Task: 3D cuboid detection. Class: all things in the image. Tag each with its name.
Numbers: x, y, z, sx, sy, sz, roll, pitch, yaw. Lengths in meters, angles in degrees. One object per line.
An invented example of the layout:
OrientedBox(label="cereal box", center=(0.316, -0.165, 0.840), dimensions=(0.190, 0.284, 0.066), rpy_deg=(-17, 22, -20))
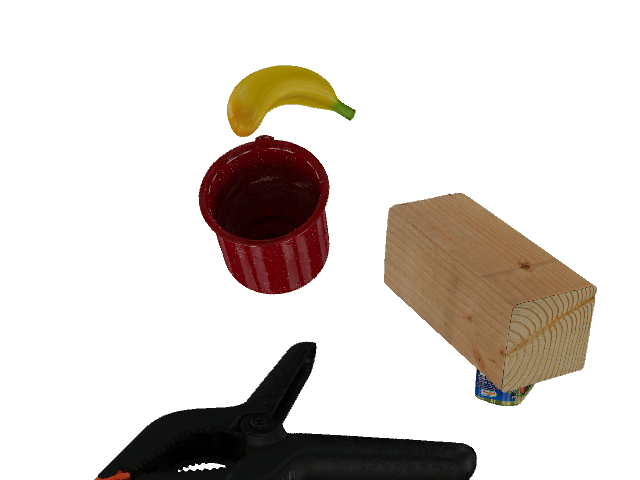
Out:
OrientedBox(label="can of meat", center=(0.209, 0.129, 1.190), dimensions=(0.058, 0.084, 0.101), rpy_deg=(8, 14, 25))
OrientedBox(label="mug", center=(-0.038, -0.023, 0.791), dimensions=(0.093, 0.117, 0.081), rpy_deg=(-8, -33, 1))
OrientedBox(label="clamp", center=(-0.038, 0.115, 0.621), dimensions=(0.209, 0.036, 0.165), rpy_deg=(-9, 24, -30))
OrientedBox(label="banana", center=(-0.036, -0.133, 0.984), dimensions=(0.070, 0.037, 0.197), rpy_deg=(36, 28, 20))
OrientedBox(label="wood block", center=(0.150, 0.041, 0.994), dimensions=(0.090, 0.090, 0.206), rpy_deg=(-11, 30, -24))
